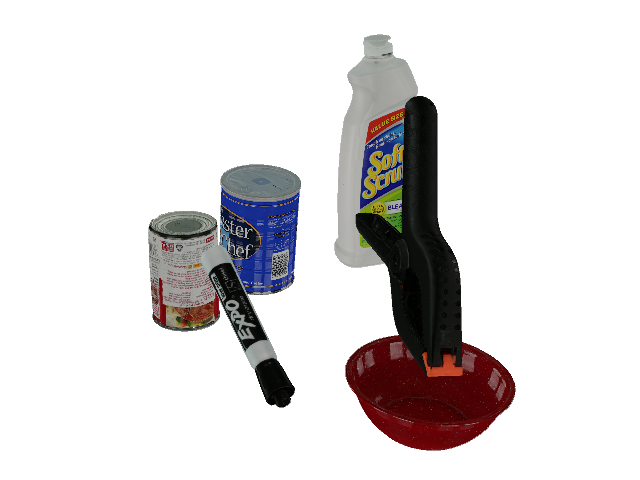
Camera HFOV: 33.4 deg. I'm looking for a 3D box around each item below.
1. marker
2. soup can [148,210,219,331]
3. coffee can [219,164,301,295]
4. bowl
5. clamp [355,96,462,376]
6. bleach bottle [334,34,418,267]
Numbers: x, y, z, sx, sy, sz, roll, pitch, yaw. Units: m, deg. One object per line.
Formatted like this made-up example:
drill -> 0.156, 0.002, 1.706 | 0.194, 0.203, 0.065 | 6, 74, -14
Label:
marker -> -0.046, 0.053, 0.666 | 0.020, 0.121, 0.020 | -19, -36, -15
soup can -> -0.135, 0.029, 1.056 | 0.068, 0.102, 0.068 | 1, 22, 0
coffee can -> -0.080, -0.015, 1.387 | 0.103, 0.140, 0.103 | 3, 27, -2
bowl -> 0.103, 0.152, 1.023 | 0.162, 0.055, 0.162 | 3, 25, -2
clamp -> 0.075, 0.005, 0.824 | 0.036, 0.210, 0.165 | 0, -42, -16
bleach bottle -> 0.060, -0.100, 1.181 | 0.102, 0.251, 0.068 | -10, 24, -13
